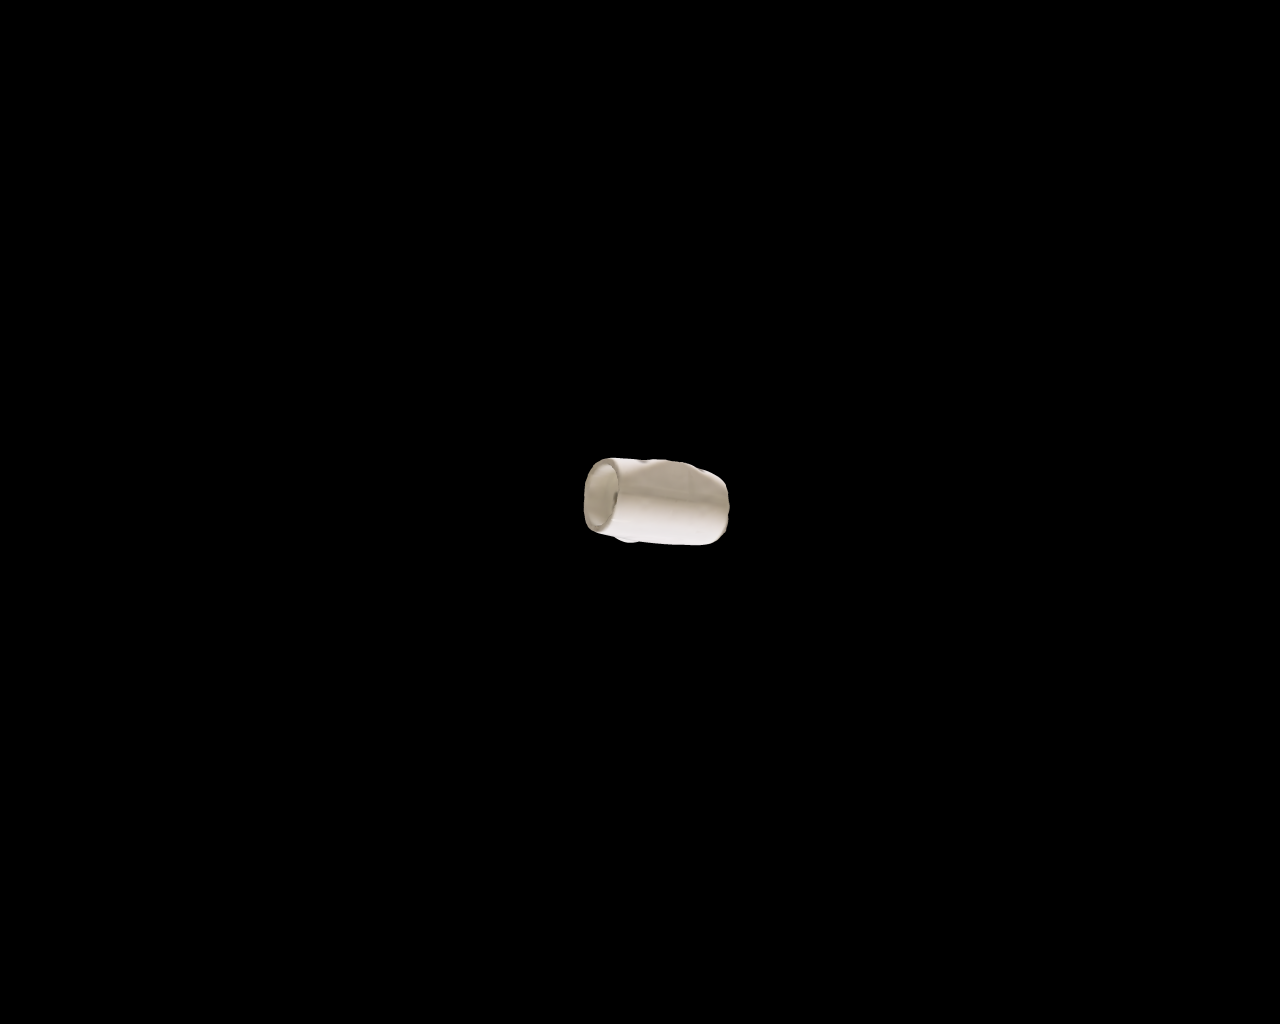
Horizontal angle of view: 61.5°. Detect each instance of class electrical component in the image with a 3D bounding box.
[{"bbox_3d":[0.001,-0.003,0.650,0.077,0.044,0.079,7,-14,-30],"label":"electrical component"}]
